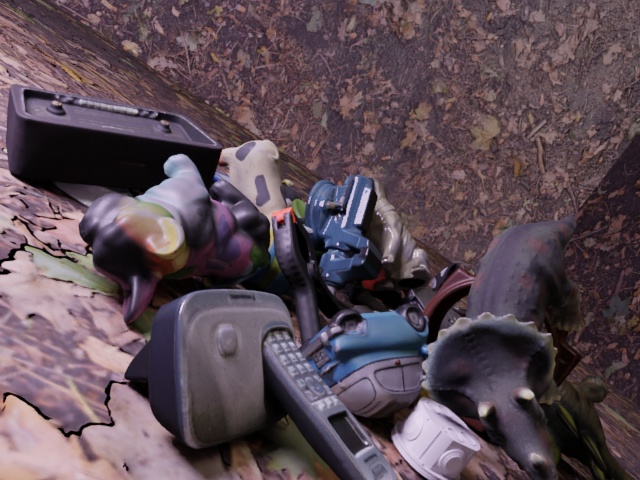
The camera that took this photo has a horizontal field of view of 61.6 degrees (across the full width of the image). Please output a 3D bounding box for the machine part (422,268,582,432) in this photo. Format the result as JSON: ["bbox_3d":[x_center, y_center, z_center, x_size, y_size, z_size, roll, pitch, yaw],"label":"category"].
[{"bbox_3d":[0.241,0.150,0.763,0.201,0.201,0.087,40,10,27],"label":"machine part"}]

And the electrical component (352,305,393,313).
[{"bbox_3d":[0.090,0.127,0.841,0.078,0.045,0.102,42,12,29],"label":"electrical component"}]

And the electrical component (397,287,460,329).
[{"bbox_3d":[0.204,0.144,0.962,0.134,0.058,0.115,-2,45,-37],"label":"electrical component"}]

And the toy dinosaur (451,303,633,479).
[{"bbox_3d":[0.380,0.273,0.846,0.471,0.105,0.198,44,32,11],"label":"toy dinosaur"}]

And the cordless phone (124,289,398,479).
[{"bbox_3d":[-0.032,0.122,0.377,0.184,0.088,0.146,44,12,24],"label":"cordless phone"}]

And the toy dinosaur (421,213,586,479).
[{"bbox_3d":[0.223,0.064,0.601,0.131,0.405,0.192,5,-37,29],"label":"toy dinosaur"}]

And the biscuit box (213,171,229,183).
[{"bbox_3d":[-0.190,-0.082,0.866,0.059,0.062,0.202,42,13,34],"label":"biscuit box"}]

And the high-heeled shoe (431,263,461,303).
[{"bbox_3d":[0.264,0.130,1.094,0.086,0.145,0.249,33,8,-4],"label":"high-heeled shoe"}]

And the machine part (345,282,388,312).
[{"bbox_3d":[0.096,0.116,0.941,0.139,0.039,0.084,39,3,32],"label":"machine part"}]

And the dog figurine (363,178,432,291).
[{"bbox_3d":[0.133,-0.013,0.990,0.172,0.121,0.190,29,52,-42],"label":"dog figurine"}]

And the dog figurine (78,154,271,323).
[{"bbox_3d":[-0.131,0.008,0.533,0.191,0.108,0.219,34,14,-19],"label":"dog figurine"}]

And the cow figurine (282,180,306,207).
[{"bbox_3d":[-0.064,-0.069,1.113,0.068,0.098,0.167,35,8,41],"label":"cow figurine"}]

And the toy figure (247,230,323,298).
[{"bbox_3d":[-0.084,0.016,0.703,0.180,0.082,0.089,35,8,-10],"label":"toy figure"}]

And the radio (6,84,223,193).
[{"bbox_3d":[-0.249,-0.119,0.652,0.229,0.073,0.131,4,28,-39],"label":"radio"}]

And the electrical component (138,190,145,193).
[{"bbox_3d":[-0.257,-0.084,0.737,0.063,0.021,0.094,29,-4,16],"label":"electrical component"}]

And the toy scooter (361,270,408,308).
[{"bbox_3d":[0.139,0.086,1.110,0.135,0.075,0.184,26,16,-37],"label":"toy scooter"}]

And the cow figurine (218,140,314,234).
[{"bbox_3d":[-0.083,-0.055,0.811,0.127,0.194,0.085,-11,-5,39],"label":"cow figurine"}]

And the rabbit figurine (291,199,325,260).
[{"bbox_3d":[0.005,-0.016,1.031,0.159,0.121,0.170,31,15,12],"label":"rabbit figurine"}]

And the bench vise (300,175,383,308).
[{"bbox_3d":[-0.007,-0.006,0.894,0.241,0.223,0.128,6,-11,30],"label":"bench vise"}]

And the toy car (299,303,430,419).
[{"bbox_3d":[0.058,0.133,0.568,0.161,0.109,0.103,7,49,-45],"label":"toy car"}]
